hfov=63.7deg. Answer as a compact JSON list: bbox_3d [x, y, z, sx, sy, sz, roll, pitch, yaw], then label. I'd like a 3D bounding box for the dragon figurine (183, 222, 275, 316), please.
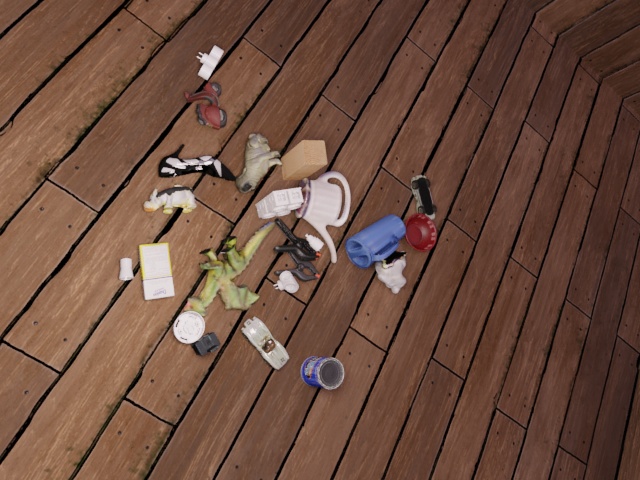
[{"bbox_3d":[-0.284,0.121,1.763,0.414,0.122,0.240,-27,108,-27],"label":"dragon figurine"}]

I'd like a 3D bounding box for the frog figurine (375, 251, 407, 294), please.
[{"bbox_3d":[0.287,0.124,2.039,0.140,0.123,0.156,-44,135,-35],"label":"frog figurine"}]

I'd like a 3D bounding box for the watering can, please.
[{"bbox_3d":[0.006,-0.098,1.942,0.224,0.103,0.350,12,82,-23],"label":"watering can"}]
